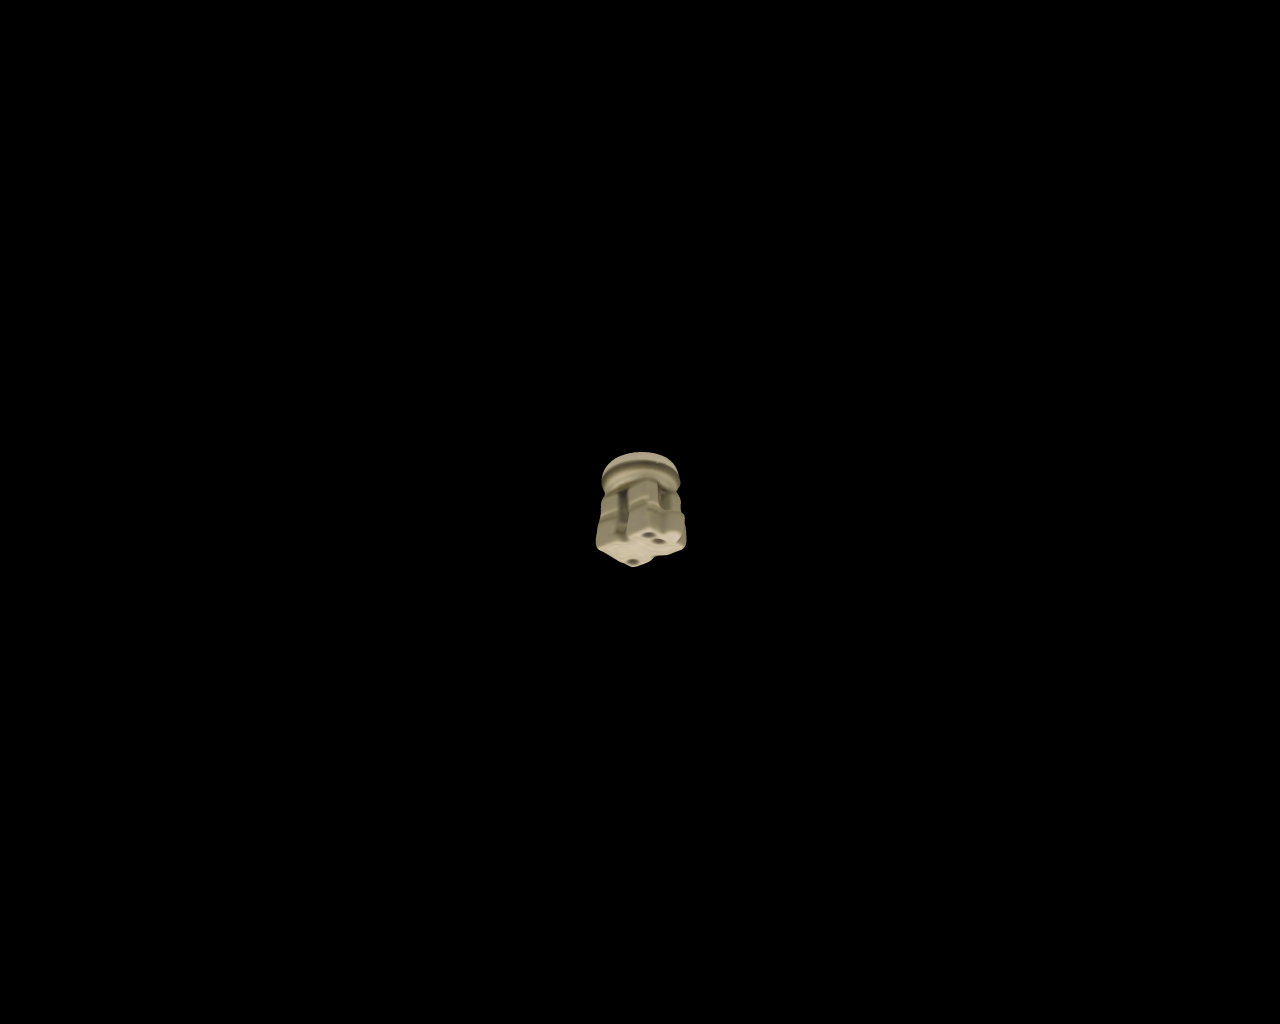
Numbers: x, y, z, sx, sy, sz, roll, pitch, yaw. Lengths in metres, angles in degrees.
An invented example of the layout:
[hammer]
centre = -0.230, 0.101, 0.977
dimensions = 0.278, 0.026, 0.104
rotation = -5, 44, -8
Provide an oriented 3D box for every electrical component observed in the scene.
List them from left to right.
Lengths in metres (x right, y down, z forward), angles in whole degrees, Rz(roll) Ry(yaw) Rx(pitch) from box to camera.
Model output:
[electrical component]
centre = 0.001, -0.003, 0.650
dimensions = 0.066, 0.055, 0.048
rotation = -22, -36, 34
